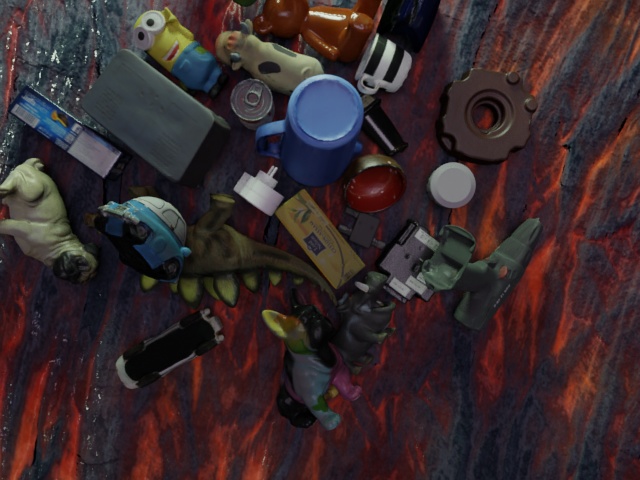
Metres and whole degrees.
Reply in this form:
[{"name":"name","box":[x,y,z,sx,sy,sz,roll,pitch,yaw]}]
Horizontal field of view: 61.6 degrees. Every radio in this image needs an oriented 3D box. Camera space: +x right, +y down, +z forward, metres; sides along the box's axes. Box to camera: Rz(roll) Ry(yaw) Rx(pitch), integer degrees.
[{"name":"radio","box":[-0.270,-0.202,0.893,0.230,0.073,0.131,38,96,11]}]

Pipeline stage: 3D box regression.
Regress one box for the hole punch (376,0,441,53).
[{"name":"hole punch","box":[0.166,-0.397,0.928,0.092,0.116,0.142,25,91,-11]}]

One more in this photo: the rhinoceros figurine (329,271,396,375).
[{"name":"rhinoceros figurine","box":[0.073,0.144,0.943,0.112,0.073,0.190,33,113,21]}]

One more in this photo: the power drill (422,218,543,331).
[{"name":"power drill","box":[0.278,0.039,0.923,0.207,0.086,0.232,19,101,-47]}]

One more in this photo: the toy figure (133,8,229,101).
[{"name":"toy figure","box":[-0.242,-0.317,0.930,0.180,0.089,0.082,37,79,-11]}]

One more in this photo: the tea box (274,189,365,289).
[{"name":"tea box","box":[-0.002,-0.003,0.938,0.068,0.098,0.169,-40,91,-1]}]

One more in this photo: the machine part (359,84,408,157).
[{"name":"machine part","box":[0.101,-0.207,0.966,0.084,0.039,0.139,-44,91,-8]}]

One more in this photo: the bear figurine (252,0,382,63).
[{"name":"bear figurine","box":[-0.007,-0.387,0.916,0.196,0.132,0.120,24,62,-7]}]

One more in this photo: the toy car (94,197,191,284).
[{"name":"toy car","box":[-0.263,-0.013,0.829,0.109,0.161,0.103,14,56,28]}]

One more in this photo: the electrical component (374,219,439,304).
[{"name":"electrical component","box":[0.167,0.046,0.966,0.115,0.058,0.134,38,90,-1]}]

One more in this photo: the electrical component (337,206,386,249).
[{"name":"electrical component","box":[0.081,-0.021,0.978,0.094,0.021,0.063,24,90,-2]}]

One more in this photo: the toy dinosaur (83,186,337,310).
[{"name":"toy dinosaur","box":[-0.195,0.015,0.933,0.472,0.105,0.198,9,99,7]}]

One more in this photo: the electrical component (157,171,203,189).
[{"name":"electrical component","box":[-0.243,-0.146,0.951,0.078,0.045,0.102,7,91,-1]}]

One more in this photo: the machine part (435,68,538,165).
[{"name":"machine part","box":[0.296,-0.220,0.963,0.179,0.056,0.179,0,92,-1]}]

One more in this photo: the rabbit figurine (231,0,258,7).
[{"name":"rabbit figurine","box":[-0.168,-0.500,0.900,0.170,0.159,0.121,46,105,20]}]

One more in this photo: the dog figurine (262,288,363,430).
[{"name":"dog figurine","box":[-0.032,0.195,0.899,0.108,0.192,0.219,-34,100,-41]}]

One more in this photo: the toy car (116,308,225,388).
[{"name":"toy car","box":[-0.265,0.193,0.956,0.202,0.056,0.073,-29,87,-2]}]

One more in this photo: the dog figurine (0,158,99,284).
[{"name":"dog figurine","box":[-0.455,-0.029,0.931,0.190,0.121,0.172,26,94,-17]}]

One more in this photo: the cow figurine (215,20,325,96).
[{"name":"cow figurine","box":[-0.085,-0.297,0.911,0.195,0.127,0.085,20,88,-5]}]

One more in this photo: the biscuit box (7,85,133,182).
[{"name":"biscuit box","box":[-0.432,-0.183,0.934,0.203,0.063,0.059,36,91,-2]}]
